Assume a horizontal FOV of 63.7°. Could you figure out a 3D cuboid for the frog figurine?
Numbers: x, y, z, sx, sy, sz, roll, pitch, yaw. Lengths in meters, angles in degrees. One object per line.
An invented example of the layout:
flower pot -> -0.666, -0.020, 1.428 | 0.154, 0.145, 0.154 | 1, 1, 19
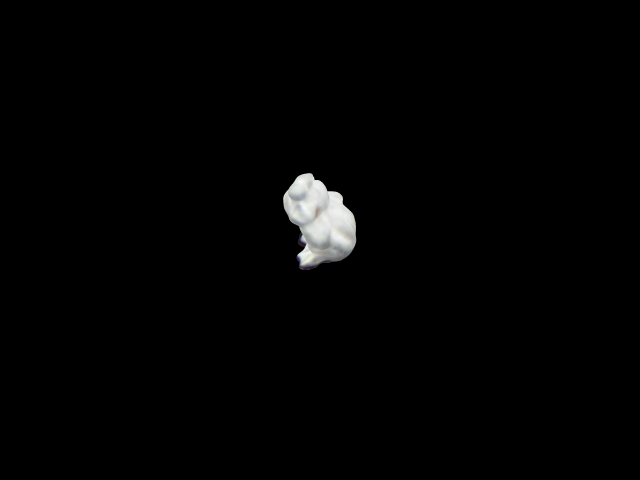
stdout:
frog figurine -> 0.003, -0.043, 0.850 | 0.123, 0.156, 0.140 | 11, 37, 15
